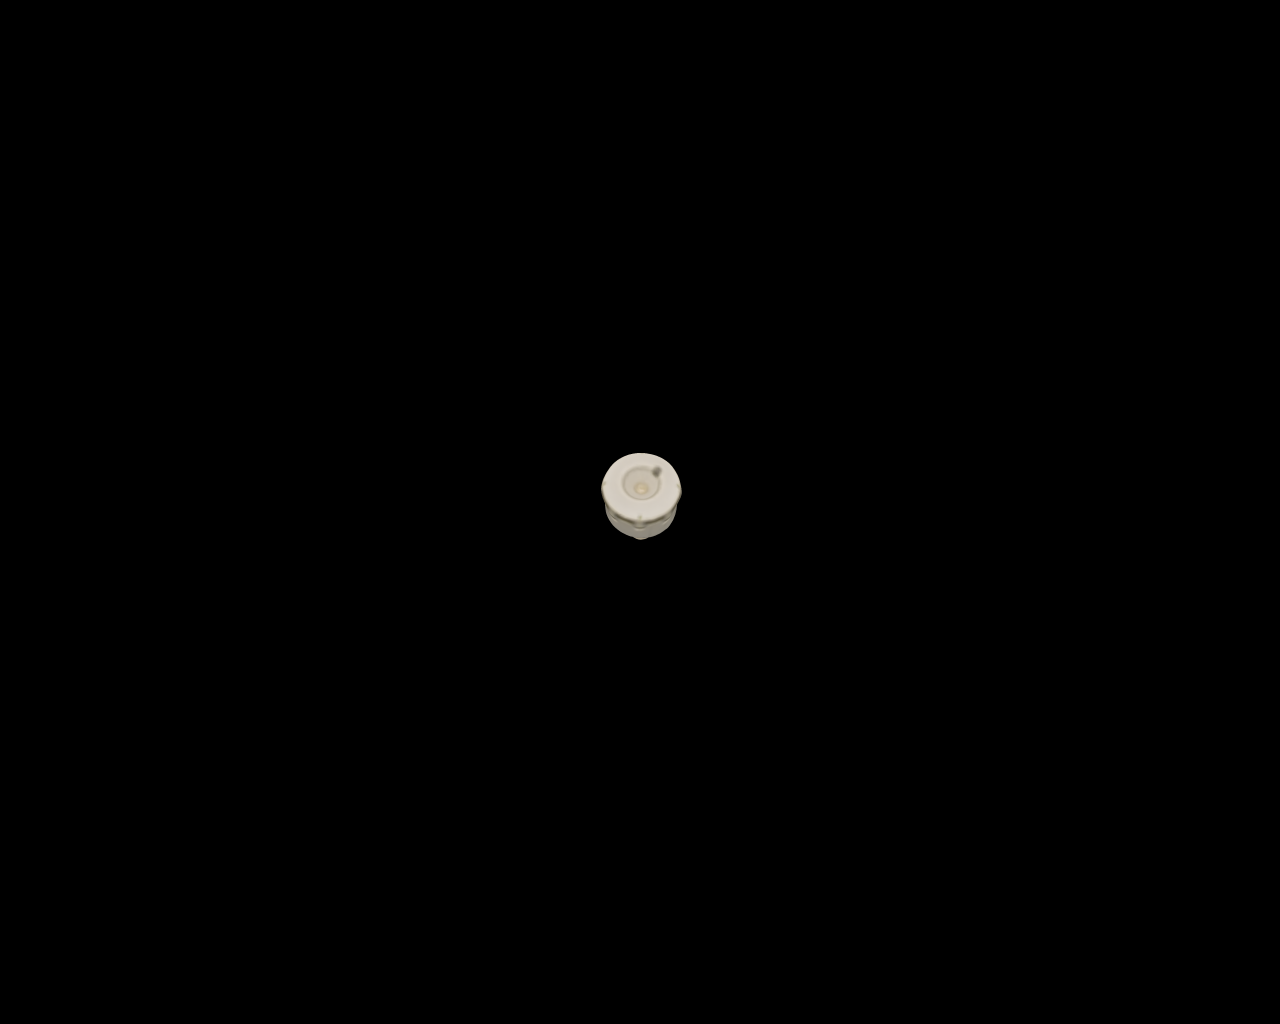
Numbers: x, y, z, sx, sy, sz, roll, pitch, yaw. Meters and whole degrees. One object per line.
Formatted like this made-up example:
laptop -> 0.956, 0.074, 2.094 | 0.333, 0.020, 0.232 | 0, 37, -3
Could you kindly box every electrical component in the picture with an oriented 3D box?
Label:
electrical component -> 0.001, -0.003, 0.650 | 0.048, 0.048, 0.062 | 0, -28, 0
